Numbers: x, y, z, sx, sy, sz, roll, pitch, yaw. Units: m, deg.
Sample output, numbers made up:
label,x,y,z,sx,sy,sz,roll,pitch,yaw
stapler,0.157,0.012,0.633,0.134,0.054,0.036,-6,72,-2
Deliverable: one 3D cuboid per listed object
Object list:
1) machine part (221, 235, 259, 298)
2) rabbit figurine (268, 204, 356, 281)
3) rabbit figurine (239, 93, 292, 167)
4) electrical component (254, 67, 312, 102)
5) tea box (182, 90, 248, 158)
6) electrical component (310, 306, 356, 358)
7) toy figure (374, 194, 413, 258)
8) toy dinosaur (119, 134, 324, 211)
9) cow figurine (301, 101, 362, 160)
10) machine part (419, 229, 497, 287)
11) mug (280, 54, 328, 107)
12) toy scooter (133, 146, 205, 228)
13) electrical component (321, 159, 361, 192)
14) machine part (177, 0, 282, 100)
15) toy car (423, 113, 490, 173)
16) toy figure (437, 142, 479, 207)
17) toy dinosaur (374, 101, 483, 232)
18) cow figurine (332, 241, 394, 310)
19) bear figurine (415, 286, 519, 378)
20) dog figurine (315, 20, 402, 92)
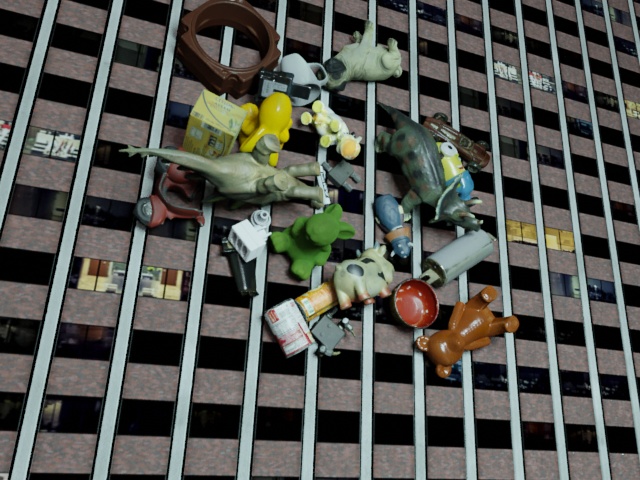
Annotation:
label,x,y,z,sx,sy,sz,roll,pitch,yaw
machine part,-0.159,0.051,1.101,0.084,0.039,0.139,-8,73,-31
rabbit figurine,-0.002,-0.003,1.103,0.159,0.170,0.121,-28,85,-26
rabbit figurine,-0.117,-0.239,1.138,0.122,0.173,0.162,25,61,-16
electrical component,-0.082,-0.331,1.189,0.119,0.074,0.048,16,31,-6
tea box,-0.218,-0.218,1.093,0.098,0.169,0.068,26,67,-13
electrical component,0.023,0.195,1.117,0.102,0.045,0.078,-40,91,-27
toy figure,0.173,-0.031,1.240,0.058,0.064,0.154,-11,76,-39
toy dinosaur,-0.146,-0.119,1.039,0.471,0.199,0.105,20,60,-53
cow figurine,0.040,-0.241,1.235,0.167,0.068,0.098,51,20,20
machine part,0.326,0.039,1.267,0.243,0.079,0.079,-29,85,-26
mug,-0.043,-0.386,1.260,0.110,0.080,0.107,-24,73,0
toy scooter,-0.281,-0.095,1.081,0.135,0.075,0.184,23,67,-15
electrical component,0.049,-0.157,1.257,0.094,0.021,0.063,42,63,-2
machine part,-0.205,-0.440,1.219,0.201,0.087,0.201,45,63,-4
toy car,0.357,-0.255,1.392,0.202,0.053,0.089,33,67,-9
toy figure,0.321,-0.159,1.329,0.089,0.082,0.180,-26,91,10
toy dinosaur,0.230,-0.183,1.241,0.131,0.192,0.404,-20,82,-27
cow figurine,0.095,0.071,1.140,0.195,0.085,0.127,-3,70,-55
bear figurine,0.318,0.204,1.183,0.196,0.132,0.120,-29,81,-33
dog figurine,0.099,-0.415,1.332,0.172,0.121,0.190,35,78,-3
